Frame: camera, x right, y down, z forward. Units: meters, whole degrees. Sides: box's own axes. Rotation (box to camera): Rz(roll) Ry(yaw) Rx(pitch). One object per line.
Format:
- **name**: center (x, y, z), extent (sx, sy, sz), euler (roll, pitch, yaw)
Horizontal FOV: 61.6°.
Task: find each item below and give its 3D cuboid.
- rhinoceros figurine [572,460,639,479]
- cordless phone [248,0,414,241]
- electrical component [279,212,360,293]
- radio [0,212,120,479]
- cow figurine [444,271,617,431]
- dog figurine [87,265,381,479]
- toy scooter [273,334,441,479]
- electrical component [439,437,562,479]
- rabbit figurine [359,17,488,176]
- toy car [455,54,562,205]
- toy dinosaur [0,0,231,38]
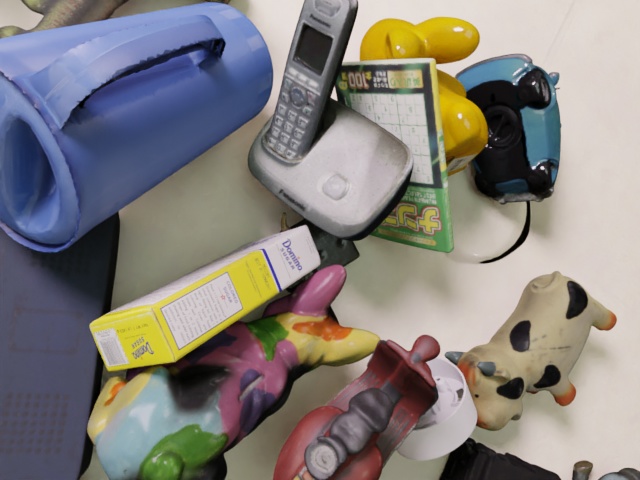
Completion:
- **rhinoceros figurine**: center (0.324, 0.319, 0.609), extent (0.190, 0.073, 0.112), euler (-16, 90, -19)
- **cordless phone**: center (0.022, -0.107, 0.454), extent (0.147, 0.184, 0.089), euler (38, 39, 26)
- **electrical component**: center (0.000, -0.002, 0.536), extent (0.102, 0.045, 0.078), euler (-24, 93, -19)
- **radio**: center (-0.238, 0.071, 0.421), extent (0.131, 0.073, 0.229), euler (6, 74, -17)
- **cow figurine**: center (0.222, 0.119, 0.583), extent (0.127, 0.085, 0.195), euler (42, 77, -18)
- **dog figurine**: center (-0.055, 0.108, 0.446), extent (0.219, 0.191, 0.108), euler (-29, 94, -4)
- **toy scooter**: center (0.040, 0.138, 0.425), extent (0.075, 0.135, 0.184), euler (42, 52, 19)
- **electrical component**: center (0.181, 0.292, 0.571), extent (0.115, 0.058, 0.134), euler (23, 79, -14)
- **rabbit figurine**: center (0.086, -0.149, 0.534), extent (0.122, 0.162, 0.173), euler (-18, 74, -7)
- **toy car**: center (0.221, -0.126, 0.592), extent (0.103, 0.109, 0.161), euler (-29, 105, -36)
- **toy dinosaur**: center (-0.157, -0.293, 0.477), extent (0.198, 0.105, 0.471), euler (25, 70, -8)
